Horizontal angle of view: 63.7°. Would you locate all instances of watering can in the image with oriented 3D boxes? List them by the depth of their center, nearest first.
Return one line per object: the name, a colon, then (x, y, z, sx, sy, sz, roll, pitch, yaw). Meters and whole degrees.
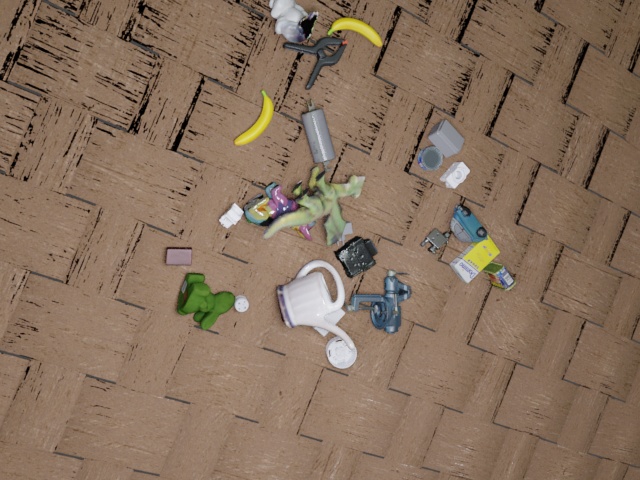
watering can: (-0.020, 0.219, 1.646, 0.224, 0.356, 0.102, -22, -39, 8)

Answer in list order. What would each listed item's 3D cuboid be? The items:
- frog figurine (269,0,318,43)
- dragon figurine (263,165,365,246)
frog figurine: (-0.100, -0.698, 1.625, 0.160, 0.140, 0.120, 29, -26, 16)
dragon figurine: (0.005, -0.082, 1.639, 0.122, 0.416, 0.239, 6, -40, 53)
